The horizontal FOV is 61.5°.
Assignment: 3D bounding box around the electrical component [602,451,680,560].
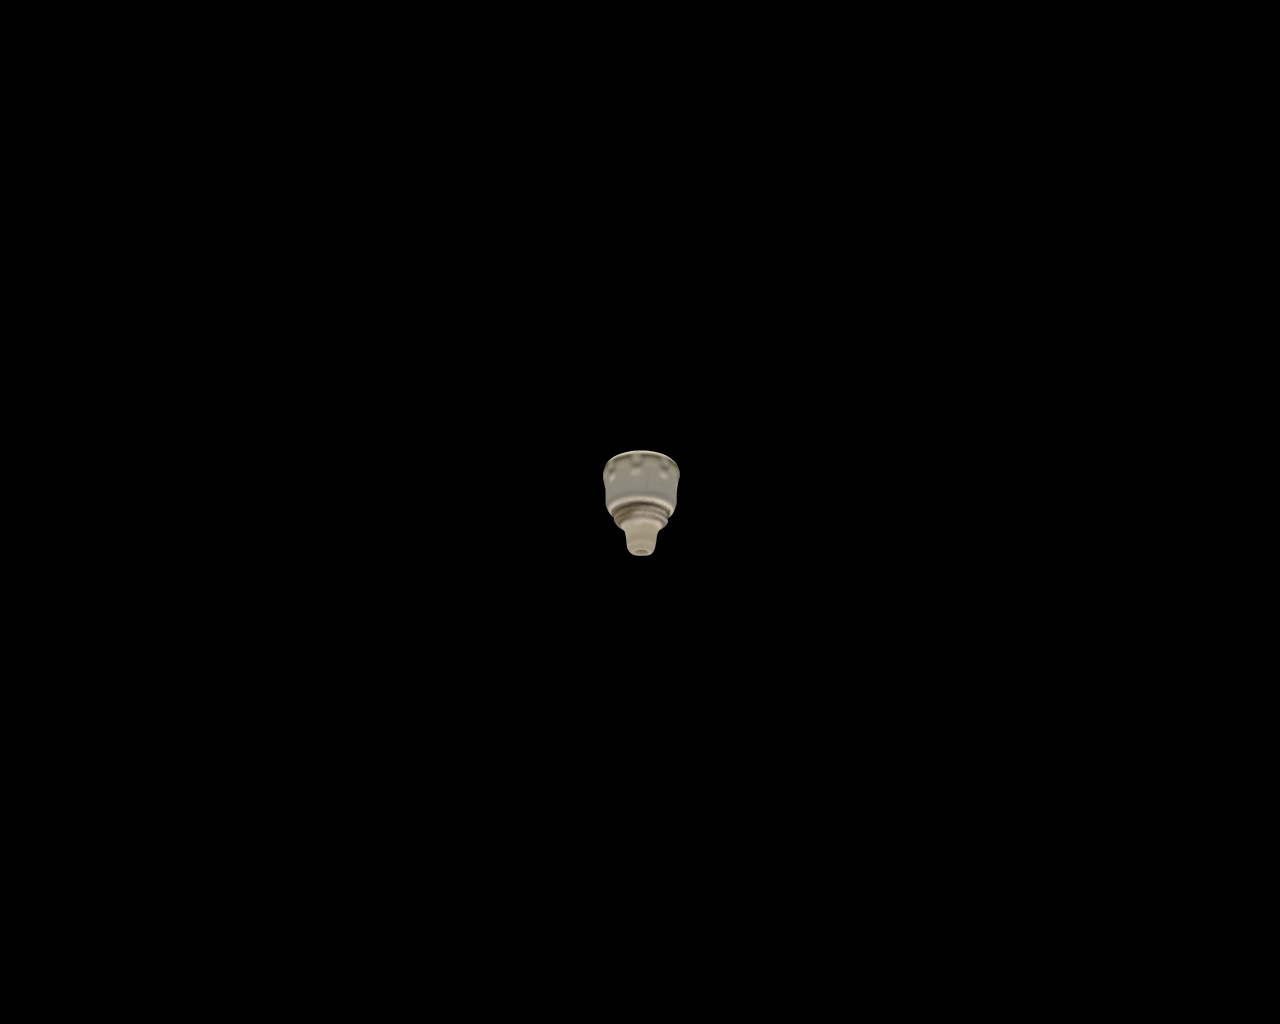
[{"bbox_3d":[0.001,-0.003,0.650,0.048,0.062,0.048,0,-24,0],"label":"electrical component"}]
